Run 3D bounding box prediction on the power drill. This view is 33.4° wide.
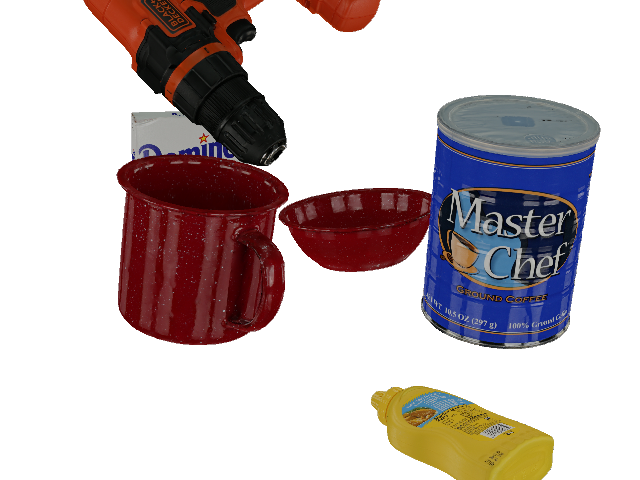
[{"bbox_3d":[-0.044,-0.152,0.747,0.187,0.184,0.057,-35,-14,-35],"label":"power drill"}]

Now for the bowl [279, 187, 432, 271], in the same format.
[{"bbox_3d":[0.041,-0.008,1.069,0.162,0.055,0.162,-6,15,1],"label":"bowl"}]

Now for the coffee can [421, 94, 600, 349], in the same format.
[{"bbox_3d":[0.123,-0.014,0.706,0.103,0.140,0.103,2,25,-1],"label":"coffee can"}]

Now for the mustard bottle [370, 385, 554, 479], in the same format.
[{"bbox_3d":[0.122,0.185,1.032,0.096,0.058,0.192,-17,25,-40],"label":"mustard bottle"}]

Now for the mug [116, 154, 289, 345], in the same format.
[{"bbox_3d":[-0.060,0.009,0.583,0.093,0.081,0.117,-13,30,-43],"label":"mug"}]

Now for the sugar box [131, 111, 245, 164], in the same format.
[{"bbox_3d":[-0.109,-0.018,0.890,0.093,0.176,0.048,-3,16,-13],"label":"sugar box"}]
